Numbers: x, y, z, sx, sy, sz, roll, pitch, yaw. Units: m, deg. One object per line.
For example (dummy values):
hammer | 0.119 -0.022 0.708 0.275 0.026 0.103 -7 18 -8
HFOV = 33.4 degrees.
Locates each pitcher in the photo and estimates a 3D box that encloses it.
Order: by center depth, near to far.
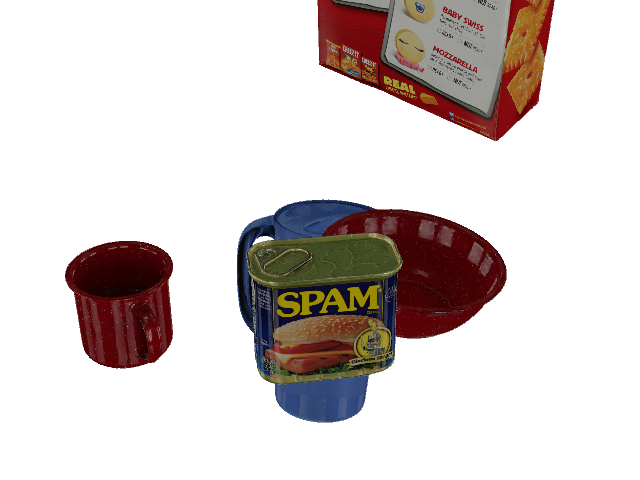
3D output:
pitcher | -0.004 0.081 1.231 0.149 0.243 0.144 22 27 40

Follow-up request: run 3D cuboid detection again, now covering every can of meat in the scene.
can of meat | 0.002 0.047 0.727 0.102 0.084 0.057 -5 29 -7

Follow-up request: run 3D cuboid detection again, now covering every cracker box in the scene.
cracker box | 0.080 -0.196 0.739 0.164 0.214 0.072 28 51 27

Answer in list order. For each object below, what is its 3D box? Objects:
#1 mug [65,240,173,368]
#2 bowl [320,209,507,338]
mug | -0.167 0.064 0.937 0.093 0.081 0.117 -20 37 -28
bowl | 0.075 0.036 0.916 0.162 0.055 0.162 5 30 -3
